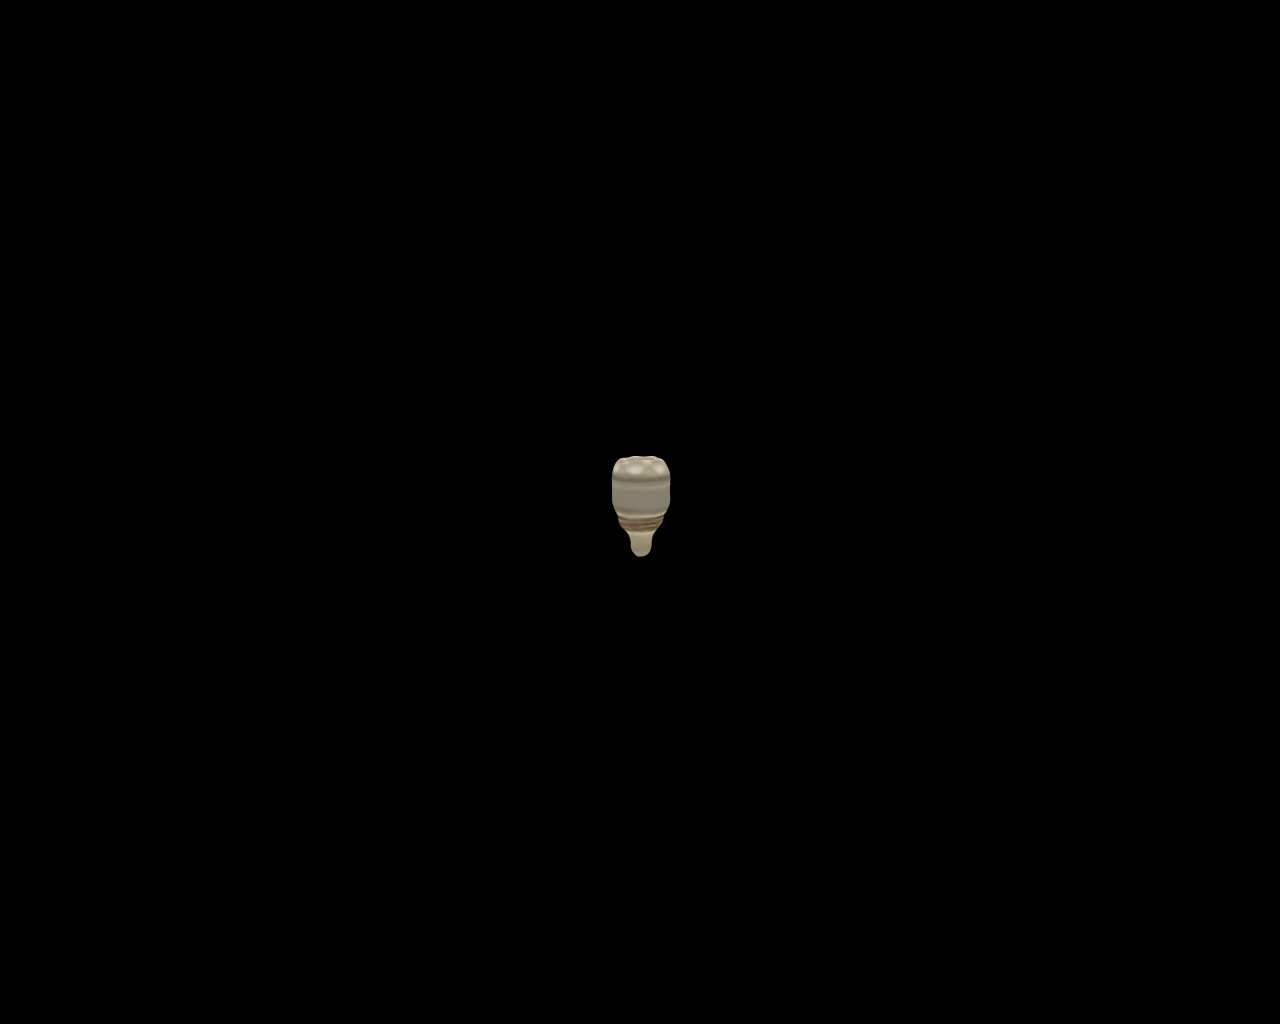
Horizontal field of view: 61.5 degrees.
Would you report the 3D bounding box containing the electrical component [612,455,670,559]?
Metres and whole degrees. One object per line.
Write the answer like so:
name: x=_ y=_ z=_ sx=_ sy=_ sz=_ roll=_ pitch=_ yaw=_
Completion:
electrical component: x=0.001 y=-0.003 z=0.650 sx=0.035 sy=0.061 sz=0.035 roll=0 pitch=10 yaw=0
